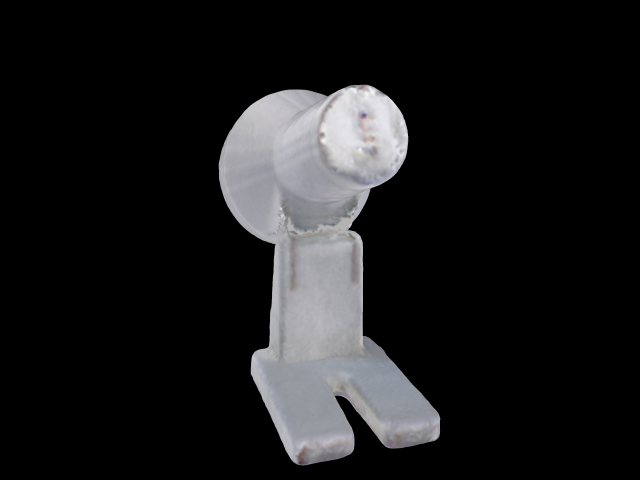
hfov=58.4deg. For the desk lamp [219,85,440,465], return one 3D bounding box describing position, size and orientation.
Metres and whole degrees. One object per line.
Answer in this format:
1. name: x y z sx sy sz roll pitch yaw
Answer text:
1. desk lamp: 0.004 0.001 0.400 0.118 0.214 0.202 -6 17 -18
